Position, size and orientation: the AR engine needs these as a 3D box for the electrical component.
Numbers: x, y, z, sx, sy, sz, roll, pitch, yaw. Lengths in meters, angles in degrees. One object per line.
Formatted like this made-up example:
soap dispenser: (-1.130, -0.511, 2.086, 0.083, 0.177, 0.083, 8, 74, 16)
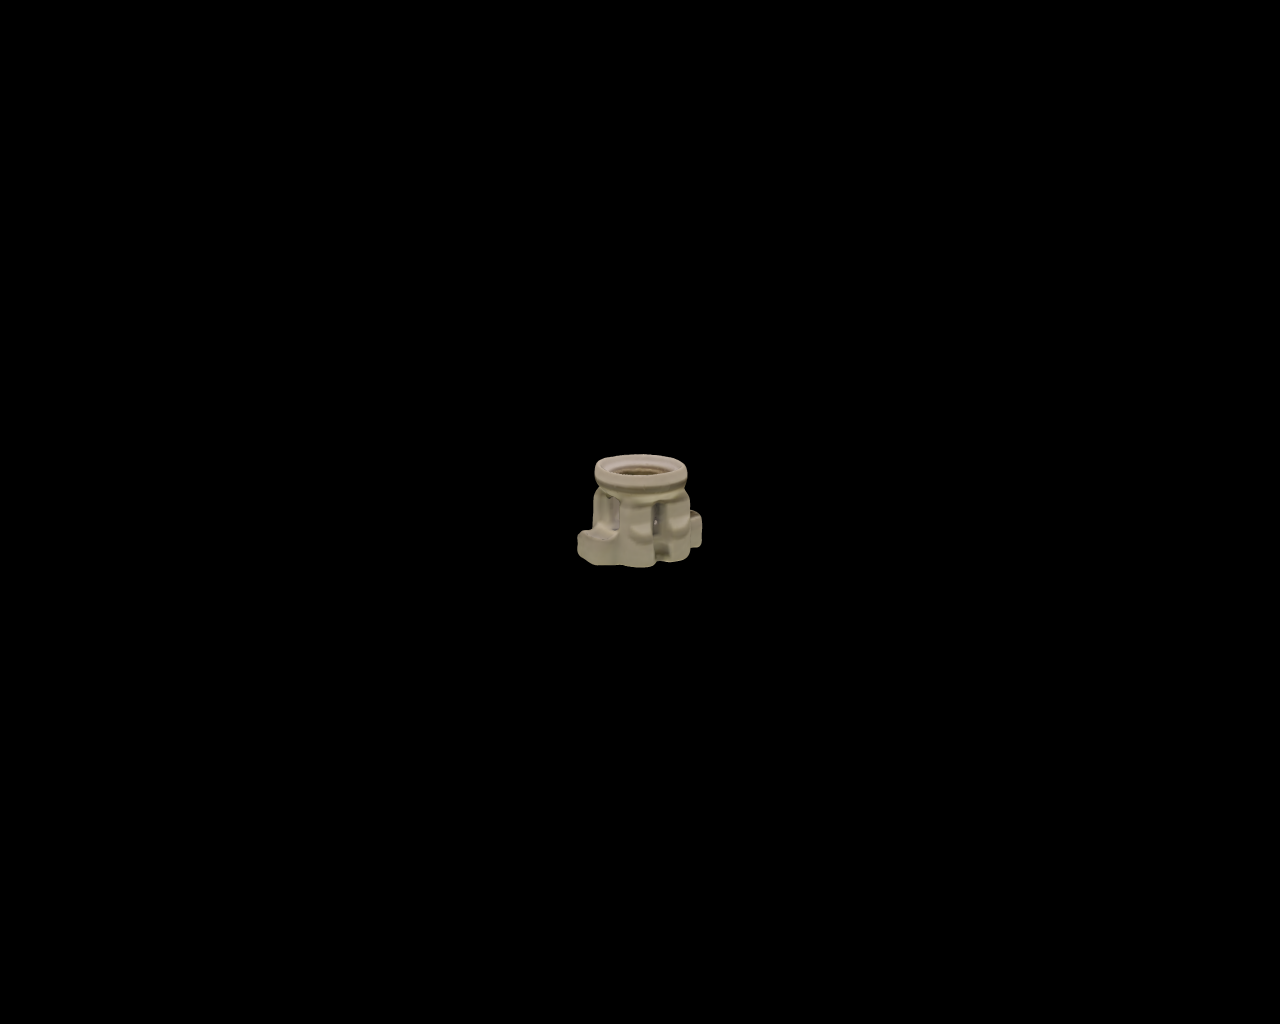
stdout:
electrical component: (0.001, -0.003, 0.650, 0.078, 0.056, 0.058, -9, 19, -29)
